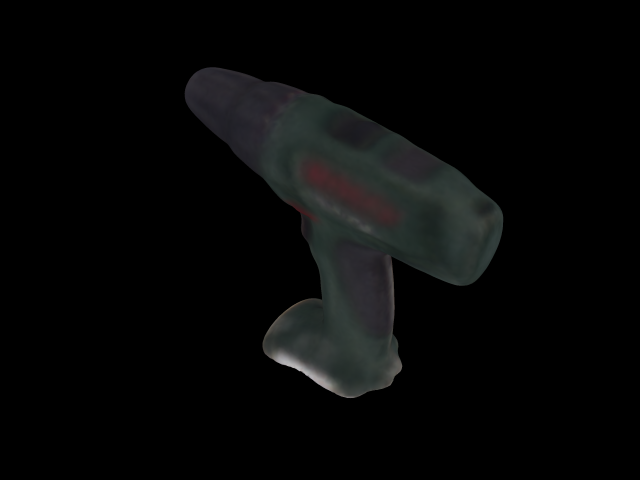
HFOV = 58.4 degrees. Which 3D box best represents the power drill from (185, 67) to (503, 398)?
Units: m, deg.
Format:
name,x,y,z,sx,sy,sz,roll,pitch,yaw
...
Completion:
name,x,y,z,sx,sy,sz,roll,pitch,yaw
power drill,0.004,0.001,0.400,0.228,0.208,0.076,21,41,26
